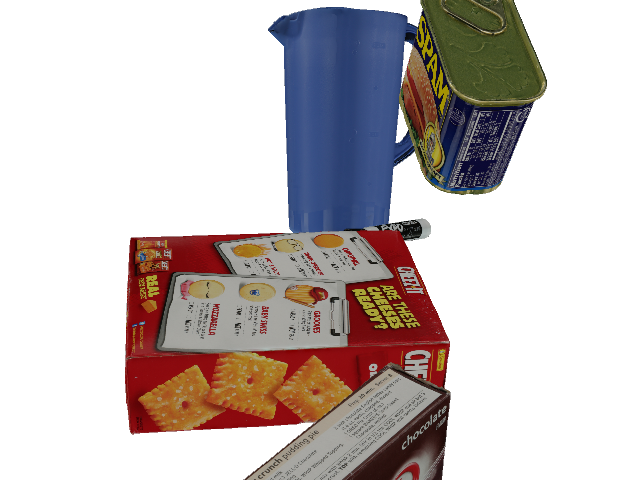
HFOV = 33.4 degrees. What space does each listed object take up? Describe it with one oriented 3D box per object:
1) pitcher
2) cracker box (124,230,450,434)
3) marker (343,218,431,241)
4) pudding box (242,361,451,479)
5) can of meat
[{"bbox_3d":[0.033,-0.125,1.144,0.149,0.243,0.144,4,8,23],"label":"pitcher"},{"bbox_3d":[-0.032,0.061,0.772,0.213,0.072,0.164,-1,29,-8],"label":"cracker box"},{"bbox_3d":[0.058,-0.006,0.951,0.020,0.020,0.120,0,5,40],"label":"marker"},{"bbox_3d":[0.009,0.119,0.463,0.039,0.090,0.113,25,41,31],"label":"pudding box"},{"bbox_3d":[0.086,-0.090,0.636,0.057,0.102,0.084,-3,-37,-12],"label":"can of meat"}]
